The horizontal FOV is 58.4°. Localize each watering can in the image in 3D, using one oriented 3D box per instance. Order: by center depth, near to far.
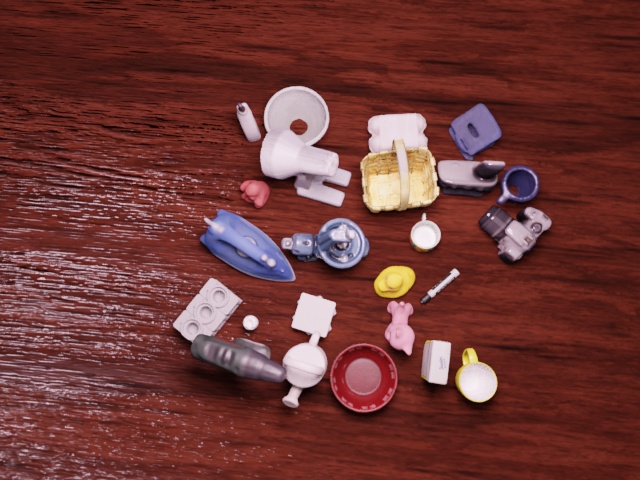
[{"bbox_3d":[-0.036,0.298,1.324,0.101,0.194,0.173,-2,81,2],"label":"watering can"}]

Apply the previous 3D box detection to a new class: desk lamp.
[{"bbox_3d":[-0.030,-0.179,1.391,0.203,0.213,0.118,17,82,5],"label":"desk lamp"}]

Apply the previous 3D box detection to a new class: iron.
[{"bbox_3d":[-0.173,0.021,1.401,0.258,0.141,0.119,31,83,7],"label":"iron"}]

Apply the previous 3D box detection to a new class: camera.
[{"bbox_3d":[0.471,-0.035,1.407,0.136,0.101,0.143,42,85,8],"label":"camera"}]

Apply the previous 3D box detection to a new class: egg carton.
[{"bbox_3d":[0.199,-0.270,1.471,0.150,0.069,0.107,-4,81,2],"label":"egg carton"}]

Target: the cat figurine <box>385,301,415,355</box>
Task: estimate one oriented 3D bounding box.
[{"bbox_3d":[0.193,0.209,1.369,0.067,0.118,0.128,4,81,3],"label":"cat figurine"}]

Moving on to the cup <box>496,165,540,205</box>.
[{"bbox_3d":[0.477,-0.121,1.424,0.118,0.095,0.091,-41,82,-4],"label":"cup"}]

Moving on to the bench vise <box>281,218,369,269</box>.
[{"bbox_3d":[0.016,0.016,1.355,0.207,0.220,0.121,-18,80,-1],"label":"bench vise"}]

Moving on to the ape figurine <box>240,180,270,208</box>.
[{"bbox_3d":[-0.166,-0.122,1.448,0.076,0.092,0.078,-23,81,-1],"label":"ape figurine"}]

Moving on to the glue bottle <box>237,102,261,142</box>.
[{"bbox_3d":[-0.186,-0.308,1.438,0.037,0.173,0.078,-20,80,-1],"label":"glue bottle"}]

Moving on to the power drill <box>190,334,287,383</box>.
[{"bbox_3d":[-0.175,0.275,1.326,0.229,0.208,0.076,16,82,5],"label":"power drill"}]

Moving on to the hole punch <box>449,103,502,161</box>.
[{"bbox_3d":[0.393,-0.274,1.453,0.101,0.091,0.108,-29,81,-3],"label":"hole punch"}]

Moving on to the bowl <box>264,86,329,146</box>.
[{"bbox_3d":[-0.059,-0.307,1.483,0.167,0.075,0.167,0,81,2],"label":"bowl"}]

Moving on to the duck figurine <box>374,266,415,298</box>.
[{"bbox_3d":[0.185,0.100,1.403,0.104,0.086,0.077,-23,81,-2],"label":"duck figurine"}]

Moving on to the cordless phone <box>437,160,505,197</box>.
[{"bbox_3d":[0.366,-0.171,1.390,0.147,0.185,0.094,1,81,3],"label":"cordless phone"}]
